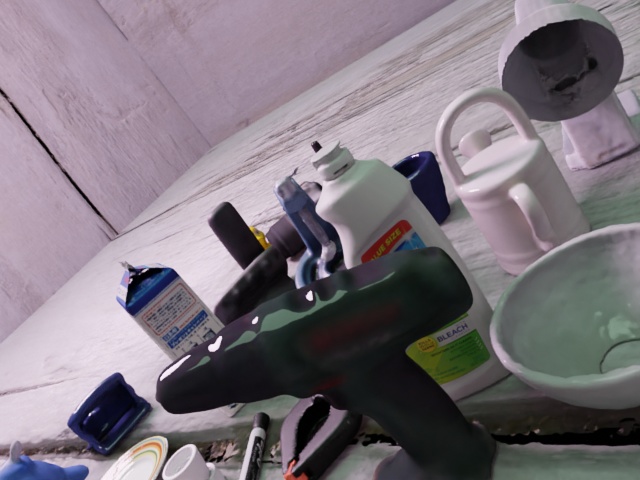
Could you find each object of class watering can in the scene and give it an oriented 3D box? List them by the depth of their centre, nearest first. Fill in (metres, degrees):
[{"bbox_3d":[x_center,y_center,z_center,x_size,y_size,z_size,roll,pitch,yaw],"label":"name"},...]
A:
[{"bbox_3d":[0.186,-0.067,0.594,0.101,0.194,0.172,-40,20,-8],"label":"watering can"}]

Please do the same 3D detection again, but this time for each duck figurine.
[{"bbox_3d":[-0.121,0.012,1.103,0.077,0.086,0.104,-42,20,-14],"label":"duck figurine"}]

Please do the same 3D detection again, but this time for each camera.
[{"bbox_3d":[-0.042,-0.039,1.061,0.137,0.101,0.143,-40,20,-8],"label":"camera"}]

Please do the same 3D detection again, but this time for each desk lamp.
[{"bbox_3d":[0.290,-0.189,0.665,0.117,0.214,0.203,-25,23,31],"label":"desk lamp"}]

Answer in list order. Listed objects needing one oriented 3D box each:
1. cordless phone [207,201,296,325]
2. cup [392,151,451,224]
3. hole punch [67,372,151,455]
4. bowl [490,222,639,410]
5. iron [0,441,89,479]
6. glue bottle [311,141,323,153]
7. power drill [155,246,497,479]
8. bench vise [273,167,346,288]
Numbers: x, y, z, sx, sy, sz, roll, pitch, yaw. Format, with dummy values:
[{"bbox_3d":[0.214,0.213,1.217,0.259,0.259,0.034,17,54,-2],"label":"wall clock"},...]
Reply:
[{"bbox_3d":[-0.137,0.044,0.909,0.094,0.185,0.148,-8,34,53],"label":"cordless phone"},{"bbox_3d":[0.131,-0.057,0.815,0.117,0.095,0.091,-32,20,14],"label":"cup"},{"bbox_3d":[-0.338,0.265,0.891,0.100,0.091,0.109,-9,34,53],"label":"hole punch"},{"bbox_3d":[0.217,0.065,0.420,0.167,0.075,0.167,-32,20,14],"label":"bowl"},{"bbox_3d":[-0.420,0.373,0.710,0.258,0.142,0.118,-41,20,-11],"label":"iron"},{"bbox_3d":[0.037,-0.090,0.932,0.037,0.173,0.078,-45,21,-21],"label":"glue bottle"},{"bbox_3d":[0.027,0.117,0.426,0.229,0.209,0.075,-35,20,5],"label":"power drill"},{"bbox_3d":[-0.002,0.010,0.701,0.122,0.220,0.206,-43,21,-17],"label":"bench vise"}]
